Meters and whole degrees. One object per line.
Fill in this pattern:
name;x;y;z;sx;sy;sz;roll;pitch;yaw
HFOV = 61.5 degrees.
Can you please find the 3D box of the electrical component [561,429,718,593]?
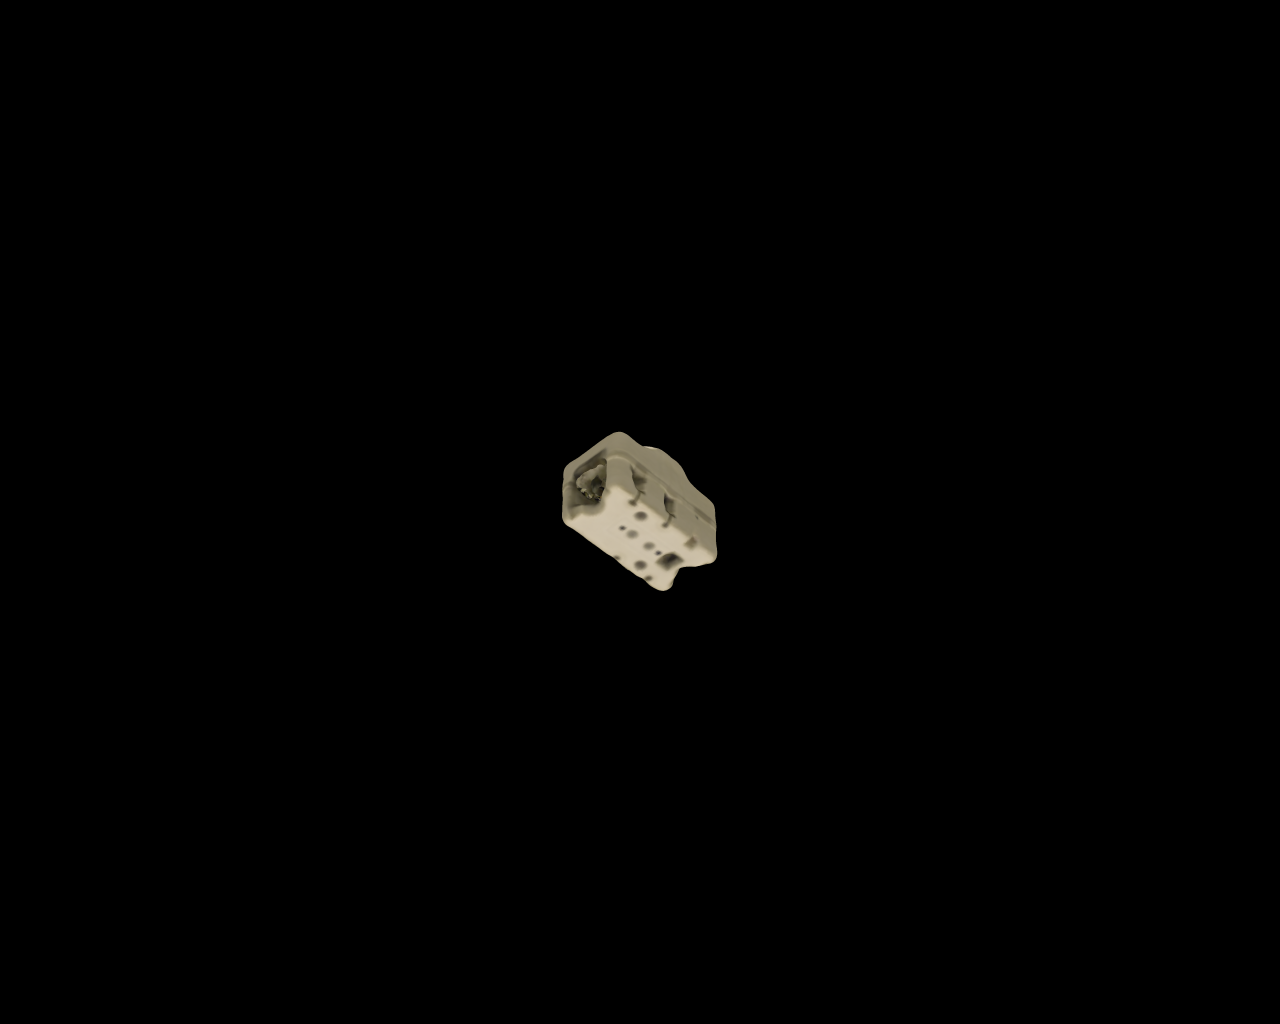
electrical component;0.001;-0.003;0.650;0.050;0.056;0.089;-33;-54;29
